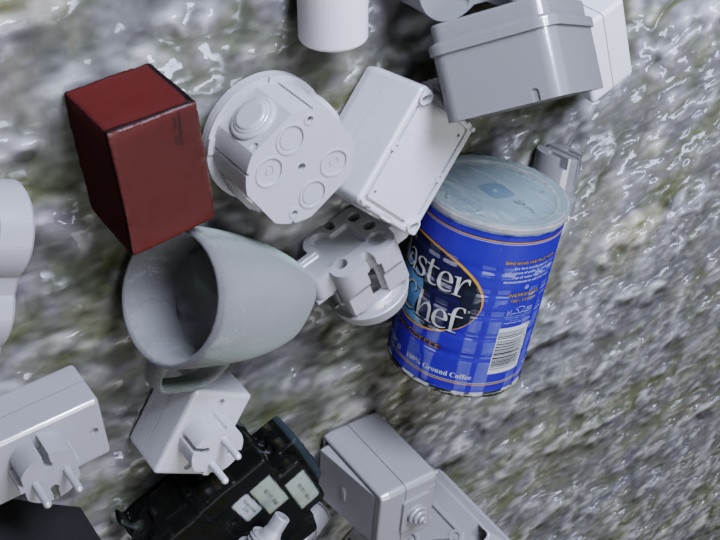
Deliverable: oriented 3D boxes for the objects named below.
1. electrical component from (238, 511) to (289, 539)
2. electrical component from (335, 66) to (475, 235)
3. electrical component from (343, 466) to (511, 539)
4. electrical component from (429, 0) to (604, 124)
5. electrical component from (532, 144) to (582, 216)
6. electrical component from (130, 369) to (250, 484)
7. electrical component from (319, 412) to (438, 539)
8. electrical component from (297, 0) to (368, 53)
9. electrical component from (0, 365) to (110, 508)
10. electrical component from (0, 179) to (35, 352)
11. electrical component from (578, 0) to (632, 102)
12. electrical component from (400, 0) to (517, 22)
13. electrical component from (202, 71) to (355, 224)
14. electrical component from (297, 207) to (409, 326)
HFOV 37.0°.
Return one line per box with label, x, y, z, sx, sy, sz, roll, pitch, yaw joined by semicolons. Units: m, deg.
electrical component;-0.069;0.193;0.737;0.035;0.035;0.061;23;102;-48
electrical component;0.020;-0.082;0.675;0.062;0.061;0.096;29;92;-49
electrical component;0.056;0.236;0.912;0.108;0.109;0.056;-50;137;1
electrical component;0.097;-0.128;0.655;0.113;0.078;0.057;-25;103;-64
electrical component;0.146;-0.068;0.810;0.040;0.040;0.046;-12;121;-36
electrical component;-0.101;0.106;0.695;0.047;0.077;0.065;12;112;-46
electrical component;0.014;0.168;0.830;0.061;0.096;0.061;-19;131;-30
electrical component;-0.015;-0.158;0.595;0.040;0.040;0.078;-23;133;-27
electrical component;-0.186;0.108;0.623;0.083;0.076;0.047;-25;134;-26
electrical component;-0.219;0.017;0.540;0.074;0.052;0.138;0;120;-42
electrical component;0.140;-0.147;0.736;0.077;0.047;0.065;-38;139;-12
electrical component;0.089;-0.183;0.642;0.138;0.074;0.052;-22;133;-28
electrical component;-0.047;-0.071;0.626;0.080;0.051;0.080;-23;134;-27
electrical component;0.000;0.000;0.719;0.078;0.058;0.057;-37;135;-14
